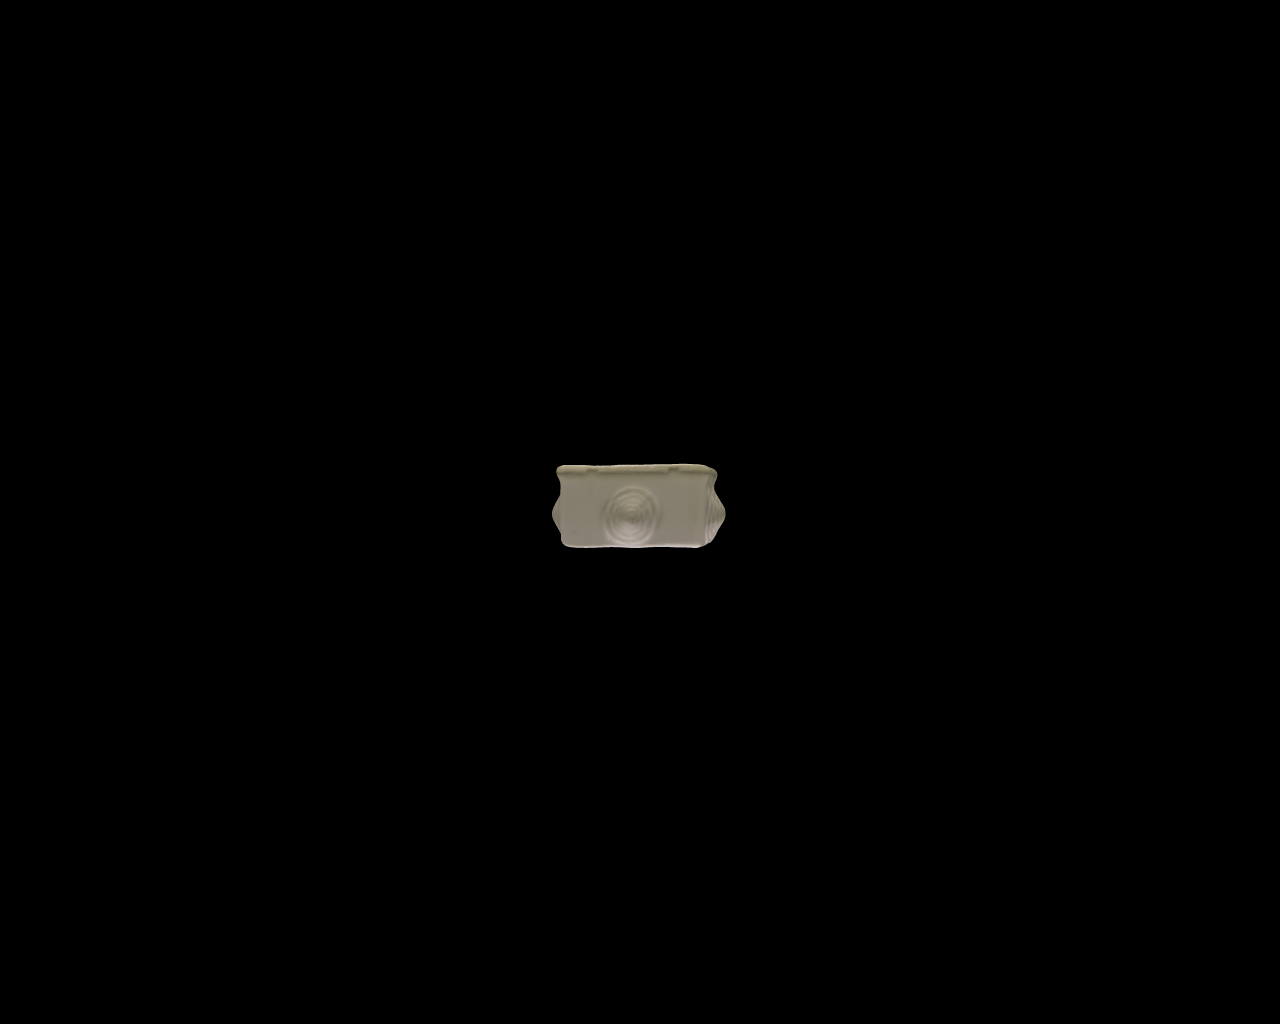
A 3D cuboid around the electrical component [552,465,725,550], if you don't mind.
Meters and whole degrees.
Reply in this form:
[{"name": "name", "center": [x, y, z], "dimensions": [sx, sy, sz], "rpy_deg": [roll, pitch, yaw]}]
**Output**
[{"name": "electrical component", "center": [0.001, -0.003, 0.650], "dimensions": [0.100, 0.048, 0.100], "rpy_deg": [0, 0, 8]}]
